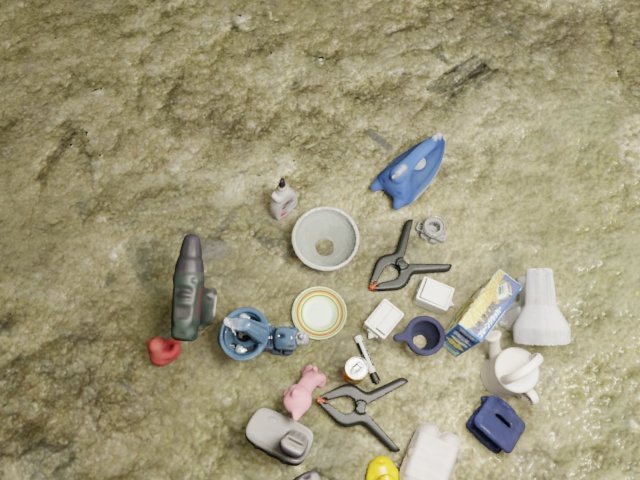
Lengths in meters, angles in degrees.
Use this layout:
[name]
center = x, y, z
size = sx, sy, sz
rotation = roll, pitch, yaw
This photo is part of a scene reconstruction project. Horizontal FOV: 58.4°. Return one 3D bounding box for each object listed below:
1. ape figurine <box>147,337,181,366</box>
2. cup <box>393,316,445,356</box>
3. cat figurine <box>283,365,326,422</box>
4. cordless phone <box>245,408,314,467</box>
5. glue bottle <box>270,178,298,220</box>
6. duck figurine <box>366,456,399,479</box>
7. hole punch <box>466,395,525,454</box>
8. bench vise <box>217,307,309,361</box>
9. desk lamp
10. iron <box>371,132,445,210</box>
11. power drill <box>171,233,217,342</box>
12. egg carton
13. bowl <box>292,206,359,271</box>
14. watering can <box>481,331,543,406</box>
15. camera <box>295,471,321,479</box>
[ape figurine]
center = -0.366, 0.248, 1.315
size = 0.077, 0.092, 0.076
rotation = 32, 73, 10
[cup]
center = 0.225, 0.232, 1.337
size = 0.118, 0.095, 0.091
rotation = -5, 70, -3
[cat figurine]
center = -0.039, 0.338, 1.279
size = 0.067, 0.118, 0.128
rotation = 31, 72, 9
[cordless phone]
center = -0.088, 0.417, 1.214
size = 0.147, 0.185, 0.094
rotation = 22, 71, 6
[glue bottle]
center = -0.091, -0.110, 1.408
size = 0.037, 0.173, 0.078
rotation = 41, 74, 13
[duck figurine]
center = 0.141, 0.522, 1.236
size = 0.077, 0.086, 0.104
rotation = -8, 71, -4
[hole punch]
center = 0.396, 0.409, 1.281
size = 0.108, 0.091, 0.101
rotation = 41, 74, 12
[bench vise]
center = -0.134, 0.196, 1.273
size = 0.207, 0.220, 0.121
rotation = -13, 71, -6
[desk lamp]
center = 0.479, 0.156, 1.309
size = 0.118, 0.213, 0.203
rotation = -1, 70, -2
[iron]
center = 0.250, -0.205, 1.469
size = 0.118, 0.141, 0.258
rotation = 41, 74, 12
[power drill]
center = -0.288, 0.122, 1.301
size = 0.075, 0.208, 0.229
rotation = 2, 70, -1
[egg carton]
center = 0.241, 0.486, 1.260
size = 0.107, 0.069, 0.150
rotation = 22, 71, 6
[bowl]
center = 0.013, 0.005, 1.422
size = 0.167, 0.075, 0.167
rotation = 1, 70, -1
[watering can]
center = 0.426, 0.285, 1.271
size = 0.172, 0.194, 0.101
rotation = 35, 73, 11
[camera]
center = -0.042, 0.579, 1.202
size = 0.137, 0.101, 0.143
rotation = -22, 72, -9
